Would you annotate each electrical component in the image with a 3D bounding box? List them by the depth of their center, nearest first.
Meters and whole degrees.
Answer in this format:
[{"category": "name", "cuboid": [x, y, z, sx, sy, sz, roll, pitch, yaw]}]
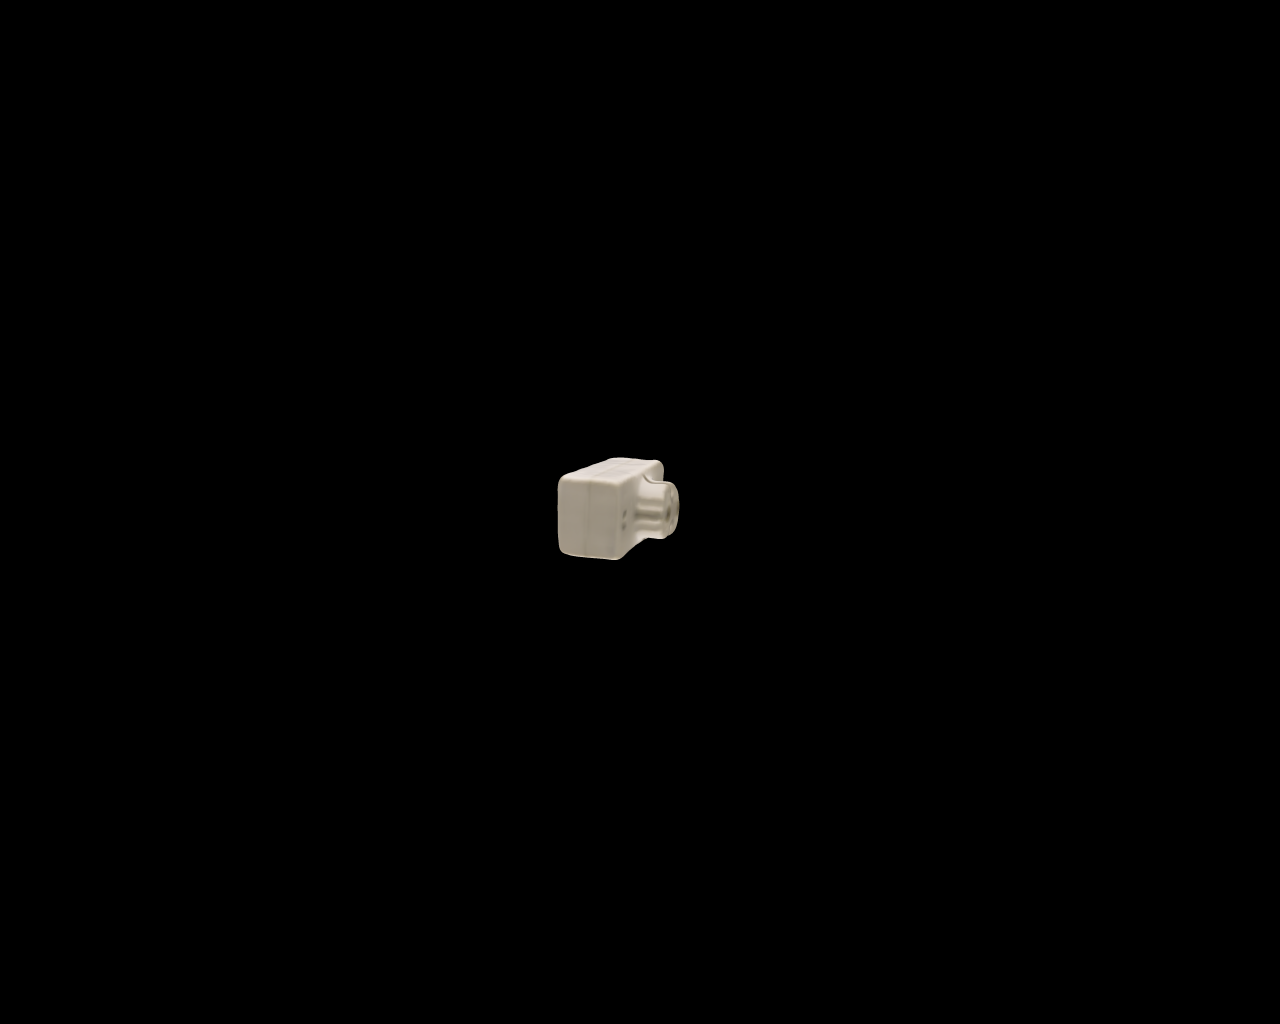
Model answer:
[{"category": "electrical component", "cuboid": [0.001, -0.003, 0.650, 0.076, 0.047, 0.083, 4, 13, 19]}]
